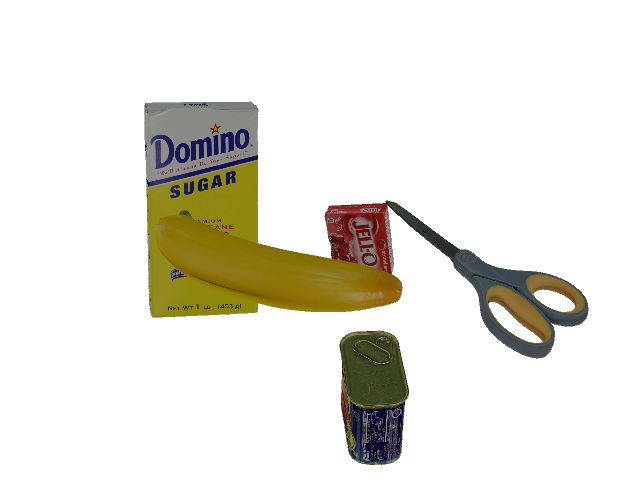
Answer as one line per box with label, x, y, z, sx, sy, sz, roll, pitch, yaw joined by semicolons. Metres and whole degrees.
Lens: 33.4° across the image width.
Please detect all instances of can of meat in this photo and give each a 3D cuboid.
can of meat;0.049;0.151;1.021;0.057;0.084;0.102;-3;36;-4

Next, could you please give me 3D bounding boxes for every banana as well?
banana;-0.044;0.012;0.697;0.198;0.037;0.069;19;37;34

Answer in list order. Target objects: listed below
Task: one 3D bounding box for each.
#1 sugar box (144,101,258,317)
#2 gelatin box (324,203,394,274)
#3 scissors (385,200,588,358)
sugar box;-0.099;-0.026;0.893;0.093;0.176;0.048;-3;16;-11
gelatin box;0.048;0.000;1.290;0.073;0.089;0.030;-1;29;13
scissors;0.139;0.019;0.869;0.096;0.016;0.202;-12;43;-22
